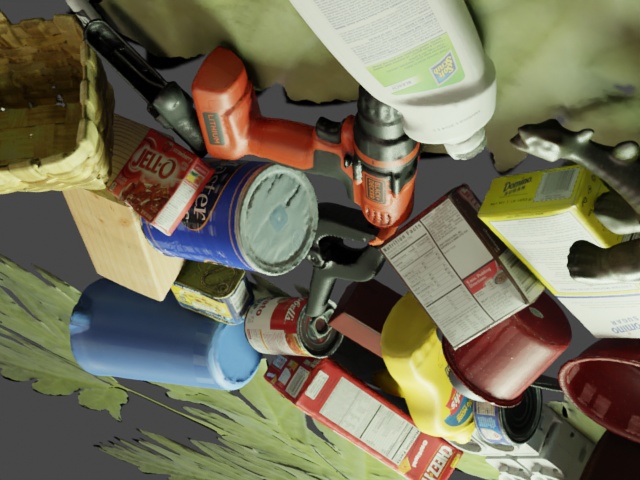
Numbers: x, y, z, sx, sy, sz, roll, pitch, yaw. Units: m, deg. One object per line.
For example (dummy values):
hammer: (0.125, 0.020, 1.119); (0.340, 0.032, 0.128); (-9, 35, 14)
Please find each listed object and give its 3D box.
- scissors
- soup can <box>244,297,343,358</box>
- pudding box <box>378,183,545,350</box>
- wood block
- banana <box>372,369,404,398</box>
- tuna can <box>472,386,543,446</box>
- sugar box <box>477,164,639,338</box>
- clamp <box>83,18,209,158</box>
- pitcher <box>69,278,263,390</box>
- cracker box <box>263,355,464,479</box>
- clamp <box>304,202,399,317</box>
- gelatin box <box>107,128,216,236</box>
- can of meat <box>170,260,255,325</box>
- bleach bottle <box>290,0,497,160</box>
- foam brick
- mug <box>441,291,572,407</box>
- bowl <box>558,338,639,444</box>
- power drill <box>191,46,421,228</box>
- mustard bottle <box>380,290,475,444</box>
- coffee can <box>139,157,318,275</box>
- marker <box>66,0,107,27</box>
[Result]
scissors: (0.178, 0.116, 1.033); (0.016, 0.201, 0.096); (-45, 63, 29)
soup can: (-0.031, 0.099, 1.219); (0.102, 0.068, 0.068); (-3, 140, 50)
pudding box: (0.116, 0.023, 0.891); (0.090, 0.039, 0.113); (-38, 86, 38)
wood block: (-0.198, -0.031, 1.126); (0.090, 0.090, 0.206); (23, 154, 13)
banana: (0.111, 0.146, 1.203); (0.070, 0.037, 0.198); (47, 154, 10)
tuna can: (0.194, 0.168, 1.097); (0.034, 0.086, 0.086); (-1, 141, 42)
sugar box: (0.215, 0.014, 0.842); (0.176, 0.048, 0.094); (40, 153, -30)
clamp: (-0.127, -0.114, 0.919); (0.120, 0.039, 0.171); (49, -177, 38)
pitcher: (-0.188, 0.125, 1.376); (0.243, 0.149, 0.145); (5, 122, 35)
cracker box: (0.049, 0.209, 1.292); (0.213, 0.072, 0.164); (35, 173, -15)
clamp: (-0.007, 0.001, 1.052); (0.164, 0.036, 0.210); (44, 148, -15)
gelatin box: (-0.146, -0.055, 0.970); (0.089, 0.073, 0.030); (33, 177, 45)
can of meat: (-0.130, 0.050, 1.245); (0.102, 0.057, 0.084); (20, 155, 19)
bleach bottle: (0.044, -0.140, 0.694); (0.103, 0.068, 0.250); (-18, 136, 20)
foam brick: (0.059, 0.081, 1.114); (0.078, 0.053, 0.051); (32, 154, -5)
mug: (0.165, 0.079, 0.958); (0.093, 0.117, 0.082); (10, 131, -37)
bowl: (0.298, 0.128, 0.952); (0.162, 0.055, 0.162); (23, 154, 12)
power drill: (-0.008, -0.093, 0.859); (0.188, 0.057, 0.184); (22, 150, 17)
mustard bottle: (0.121, 0.143, 1.083); (0.058, 0.096, 0.191); (3, 135, 31)
coffee can: (-0.087, -0.026, 1.002); (0.141, 0.102, 0.102); (8, 148, 41)
marker: (-0.194, -0.188, 0.917); (0.020, 0.020, 0.121); (7, 146, 38)
